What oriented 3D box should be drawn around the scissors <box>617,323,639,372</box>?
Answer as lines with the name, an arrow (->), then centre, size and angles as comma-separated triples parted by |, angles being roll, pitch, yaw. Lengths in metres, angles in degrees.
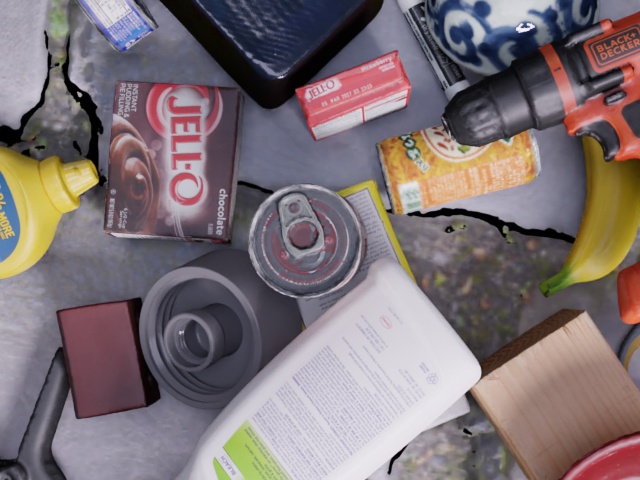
scissors -> 0.235, 0.031, 0.754 | 0.096, 0.016, 0.202 | -22, 86, 3

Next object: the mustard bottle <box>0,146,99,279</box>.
mustard bottle -> -0.249, -0.014, 0.764 | 0.191, 0.058, 0.096 | -22, 86, 2

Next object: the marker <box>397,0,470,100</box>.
marker -> 0.076, -0.151, 0.768 | 0.020, 0.020, 0.121 | -28, 86, 2

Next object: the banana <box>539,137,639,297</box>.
banana -> 0.191, -0.057, 0.740 | 0.069, 0.037, 0.198 | 7, 79, -21

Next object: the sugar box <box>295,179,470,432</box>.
sugar box -> 0.029, 0.054, 0.751 | 0.093, 0.048, 0.176 | -22, 89, 4

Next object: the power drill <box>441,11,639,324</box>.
power drill -> 0.189, -0.046, 0.673 | 0.184, 0.057, 0.188 | -23, 76, 9

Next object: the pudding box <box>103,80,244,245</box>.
pudding box -> -0.103, -0.056, 0.766 | 0.090, 0.039, 0.113 | 4, 87, 4

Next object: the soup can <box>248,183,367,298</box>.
soup can -> -0.004, 0.001, 0.678 | 0.068, 0.102, 0.068 | 0, 90, 5

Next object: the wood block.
wood block -> 0.190, 0.156, 0.715 | 0.091, 0.090, 0.206 | -33, 86, 1

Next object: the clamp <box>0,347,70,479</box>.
clamp -> -0.232, 0.165, 0.766 | 0.120, 0.039, 0.171 | -3, 88, 5

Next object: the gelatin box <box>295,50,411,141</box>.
gelatin box -> 0.023, -0.098, 0.734 | 0.073, 0.089, 0.030 | -21, 87, 2

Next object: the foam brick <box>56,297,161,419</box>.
foam brick -> -0.149, 0.082, 0.757 | 0.051, 0.053, 0.078 | -12, 88, 3

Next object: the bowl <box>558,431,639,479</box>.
bowl -> 0.201, 0.191, 0.639 | 0.162, 0.055, 0.162 | 0, 88, 2

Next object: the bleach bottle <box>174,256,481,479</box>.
bleach bottle -> -0.026, 0.125, 0.661 | 0.250, 0.068, 0.102 | -37, 77, -5

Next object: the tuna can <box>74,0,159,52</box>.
tuna can -> -0.152, -0.176, 0.750 | 0.034, 0.086, 0.086 | -35, 86, 3
